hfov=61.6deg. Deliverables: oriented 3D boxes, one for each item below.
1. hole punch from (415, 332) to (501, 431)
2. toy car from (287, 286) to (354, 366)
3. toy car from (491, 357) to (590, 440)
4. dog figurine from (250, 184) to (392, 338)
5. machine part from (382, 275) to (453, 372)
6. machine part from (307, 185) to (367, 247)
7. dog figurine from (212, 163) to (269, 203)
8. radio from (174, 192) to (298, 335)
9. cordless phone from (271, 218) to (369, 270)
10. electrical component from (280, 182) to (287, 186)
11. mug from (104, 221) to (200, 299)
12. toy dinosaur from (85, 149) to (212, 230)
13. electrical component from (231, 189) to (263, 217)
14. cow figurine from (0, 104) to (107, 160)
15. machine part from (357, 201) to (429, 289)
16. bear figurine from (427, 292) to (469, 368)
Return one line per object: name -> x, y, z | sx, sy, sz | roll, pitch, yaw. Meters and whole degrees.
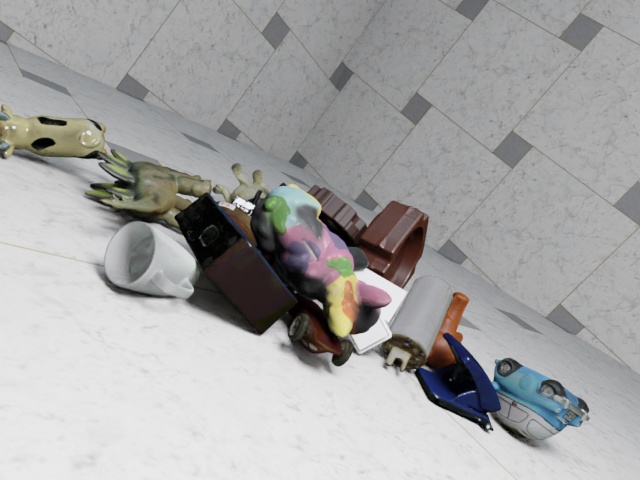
hole punch -> 0.230, 0.220, 0.858 | 0.116, 0.092, 0.142 | 30, 6, -11
toy car -> -0.014, 0.125, 0.778 | 0.089, 0.053, 0.202 | 36, 4, -16
toy car -> 0.338, 0.265, 0.861 | 0.109, 0.103, 0.162 | 35, -4, -23
dog figurine -> 0.003, 0.037, 0.749 | 0.219, 0.108, 0.191 | 44, -14, 50
machine part -> 0.171, 0.137, 0.924 | 0.079, 0.079, 0.243 | 30, 41, 10
machine part -> 0.033, -0.050, 1.228 | 0.179, 0.056, 0.179 | 40, -11, 9
dog figurine -> -0.159, -0.081, 1.351 | 0.172, 0.121, 0.191 | 10, 34, -50
radio -> -0.130, 0.024, 0.782 | 0.131, 0.073, 0.230 | 54, -8, -35
cordless phone -> -0.003, -0.003, 0.957 | 0.184, 0.088, 0.147 | 5, 40, -38
electrical component -> -0.058, -0.054, 1.122 | 0.114, 0.058, 0.134 | 47, 13, -18
mug -> -0.195, 0.035, 0.675 | 0.110, 0.081, 0.107 | 31, -1, 30
toy dinosaur -> -0.301, -0.084, 0.945 | 0.198, 0.105, 0.472 | 16, 5, -21
electrical component -> -0.157, -0.054, 1.053 | 0.048, 0.119, 0.075 | 26, -20, -13
cow figurine -> -0.474, -0.177, 0.922 | 0.195, 0.085, 0.127 | 2, 4, -17
machine part -> 0.146, 0.033, 1.145 | 0.087, 0.201, 0.201 | 27, -36, 23
bear figurine -> 0.226, 0.164, 1.020 | 0.120, 0.131, 0.196 | 14, 3, 6
